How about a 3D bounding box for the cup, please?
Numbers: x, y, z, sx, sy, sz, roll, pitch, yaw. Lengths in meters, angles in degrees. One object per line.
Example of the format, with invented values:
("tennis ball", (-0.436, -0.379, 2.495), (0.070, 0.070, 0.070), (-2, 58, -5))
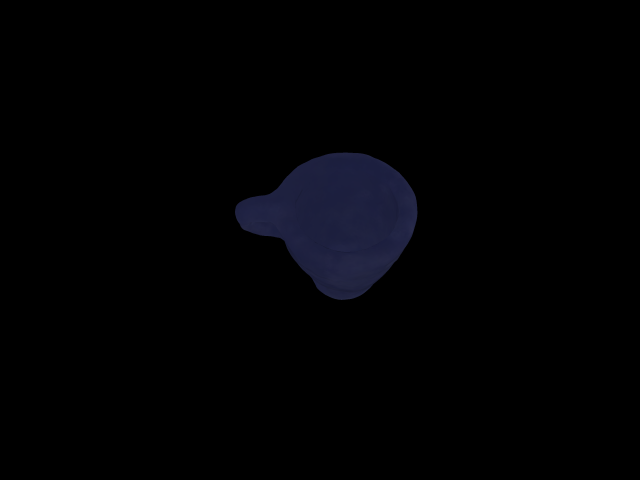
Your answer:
("cup", (0.004, 0.001, 0.400), (0.117, 0.095, 0.091), (0, 58, 0))
